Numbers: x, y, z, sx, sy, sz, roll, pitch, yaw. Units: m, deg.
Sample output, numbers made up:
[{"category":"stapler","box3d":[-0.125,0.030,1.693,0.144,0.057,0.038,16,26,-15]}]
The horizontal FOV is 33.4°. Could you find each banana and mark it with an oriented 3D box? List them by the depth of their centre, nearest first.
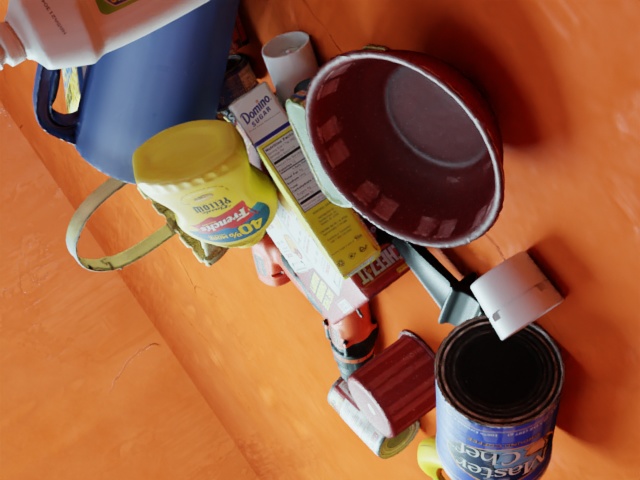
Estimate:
[{"category":"banana","box3d":[0.150,0.253,1.223,0.069,0.037,0.198,37,164,0]}]

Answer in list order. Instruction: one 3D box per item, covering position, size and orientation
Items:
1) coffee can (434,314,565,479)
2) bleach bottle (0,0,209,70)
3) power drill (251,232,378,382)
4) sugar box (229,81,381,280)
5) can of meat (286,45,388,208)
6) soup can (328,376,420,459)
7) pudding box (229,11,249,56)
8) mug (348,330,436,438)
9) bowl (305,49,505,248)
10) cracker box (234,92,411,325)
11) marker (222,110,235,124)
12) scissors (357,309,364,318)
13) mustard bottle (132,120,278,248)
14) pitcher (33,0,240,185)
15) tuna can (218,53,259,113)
[{"category":"coffee can","box3d":[0.148,0.142,0.895,0.103,0.102,0.140,46,161,31]},{"category":"bleach bottle","box3d":[-0.136,-0.205,0.785,0.102,0.250,0.068,54,164,8]},{"category":"power drill","box3d":[-0.003,0.072,1.276,0.188,0.057,0.184,43,155,31]},{"category":"sugar box","box3d":[-0.013,-0.048,0.934,0.176,0.048,0.093,54,179,5]},{"category":"can of meat","box3d":[0.030,-0.087,0.832,0.058,0.083,0.102,27,147,59]},{"category":"soup can","box3d":[0.066,0.212,1.320,0.102,0.068,0.068,44,160,34]},{"category":"pudding box","box3d":[-0.123,-0.241,1.052,0.114,0.039,0.090,43,160,39]},{"category":"mug","box3d":[0.081,0.160,1.155,0.093,0.081,0.117,55,163,3]},{"category":"bowl","box3d":[0.069,-0.074,0.748,0.162,0.055,0.162,27,142,23]},{"category":"cracker box","box3d":[-0.007,-0.030,1.067,0.214,0.072,0.164,54,164,4]},{"category":"marker","box3d":[-0.085,-0.129,1.192,0.121,0.020,0.020,48,162,27]},{"category":"scissors","box3d":[-0.008,0.001,1.191,0.202,0.016,0.096,62,169,4]},{"category":"mustard bottle","box3d":[-0.091,-0.039,0.978,0.191,0.096,0.058,55,-161,-63]},{"category":"pitcher","box3d":[-0.149,-0.177,0.943,0.145,0.149,0.243,31,130,13]},{"category":"tuna can","box3d":[-0.107,-0.157,1.085,0.086,0.086,0.033,26,144,60]}]
